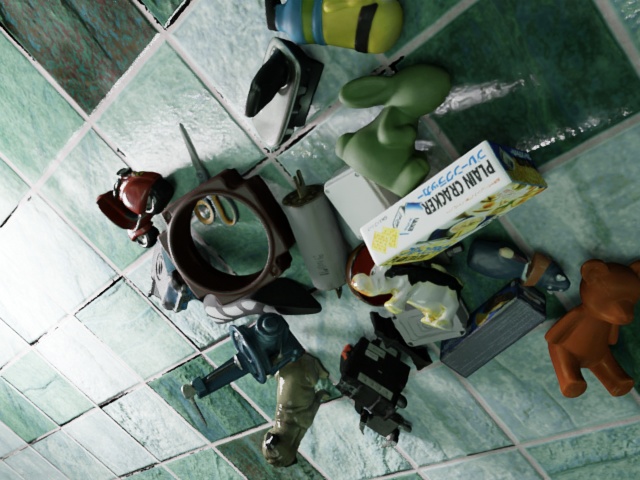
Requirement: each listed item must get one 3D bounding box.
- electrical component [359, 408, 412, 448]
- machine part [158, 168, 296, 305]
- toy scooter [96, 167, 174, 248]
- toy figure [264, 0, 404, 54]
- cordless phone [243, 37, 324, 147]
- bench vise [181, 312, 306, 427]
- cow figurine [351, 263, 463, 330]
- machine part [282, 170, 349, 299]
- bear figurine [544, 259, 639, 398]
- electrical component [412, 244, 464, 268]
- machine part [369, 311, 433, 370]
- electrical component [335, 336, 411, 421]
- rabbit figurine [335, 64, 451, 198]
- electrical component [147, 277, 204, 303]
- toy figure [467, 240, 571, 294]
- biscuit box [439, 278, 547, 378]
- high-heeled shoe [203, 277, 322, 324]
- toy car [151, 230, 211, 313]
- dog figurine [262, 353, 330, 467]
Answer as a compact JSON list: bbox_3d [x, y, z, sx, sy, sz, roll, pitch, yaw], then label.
[{"bbox_3d":[0.132,0.395,1.138,0.102,0.045,0.078,37,129,-5],"label":"electrical component"},{"bbox_3d":[-0.159,-0.004,0.923,0.201,0.087,0.201,-28,100,16],"label":"machine part"},{"bbox_3d":[-0.354,-0.072,1.003,0.135,0.075,0.183,32,132,0],"label":"toy scooter"},{"bbox_3d":[0.019,-0.291,0.704,0.180,0.082,0.089,3,135,14],"label":"toy figure"},{"bbox_3d":[-0.070,-0.185,0.743,0.089,0.184,0.146,23,127,0],"label":"cordless phone"},{"bbox_3d":[-0.143,0.227,0.997,0.129,0.241,0.223,55,155,14],"label":"bench vise"},{"bbox_3d":[0.137,0.069,0.836,0.167,0.098,0.068,24,173,-5],"label":"cow figurine"},{"bbox_3d":[-0.002,-0.003,0.904,0.079,0.079,0.242,-6,119,25],"label":"machine part"},{"bbox_3d":[0.423,0.127,0.798,0.120,0.132,0.195,3,132,-11],"label":"bear figurine"},{"bbox_3d":[0.184,0.015,0.878,0.094,0.021,0.063,-23,111,33],"label":"electrical component"},{"bbox_3d":[0.145,0.185,0.981,0.138,0.084,0.039,40,100,-18],"label":"machine part"},{"bbox_3d":[0.102,0.246,0.994,0.115,0.134,0.058,35,128,0],"label":"electrical component"},{"bbox_3d":[0.107,-0.170,0.749,0.159,0.121,0.170,32,110,8],"label":"rabbit figurine"},{"bbox_3d":[-0.292,0.108,1.114,0.119,0.048,0.074,30,129,3],"label":"electrical component"},{"bbox_3d":[0.307,0.040,0.824,0.155,0.064,0.057,15,89,6],"label":"toy figure"},{"bbox_3d":[0.285,0.151,0.905,0.063,0.059,0.202,35,127,-4],"label":"biscuit box"},{"bbox_3d":[-0.118,0.140,1.048,0.249,0.086,0.145,17,130,16],"label":"high-heeled shoe"},{"bbox_3d":[-0.258,0.058,1.027,0.162,0.103,0.109,57,135,39],"label":"toy car"},{"bbox_3d":[-0.063,0.336,1.086,0.121,0.190,0.172,-9,117,26],"label":"dog figurine"}]
